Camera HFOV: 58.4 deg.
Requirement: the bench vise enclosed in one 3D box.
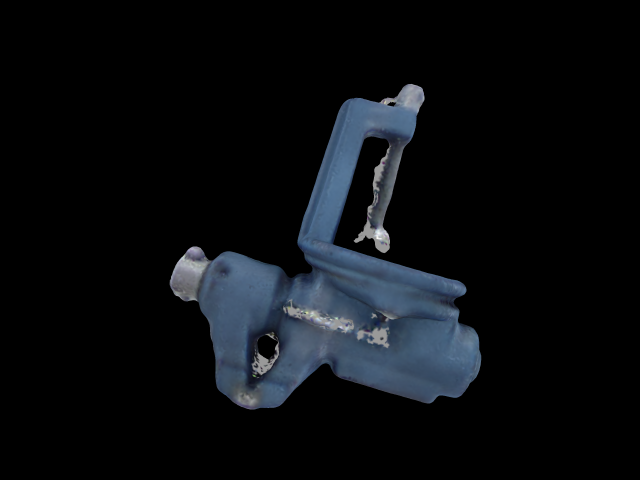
[{"bbox_3d":[0.007,0.001,0.389,0.208,0.220,0.121,0,0,-18],"label":"bench vise"}]
